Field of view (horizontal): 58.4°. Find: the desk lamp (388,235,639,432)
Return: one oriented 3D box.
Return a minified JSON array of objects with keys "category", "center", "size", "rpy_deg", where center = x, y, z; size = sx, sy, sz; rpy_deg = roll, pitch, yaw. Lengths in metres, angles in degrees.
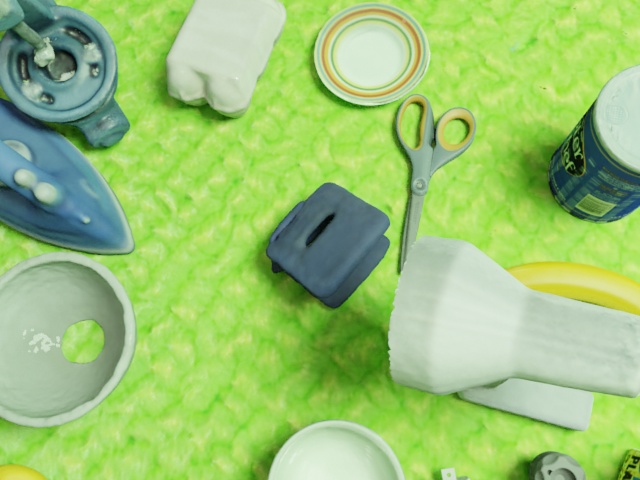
[{"category":"desk lamp","center":[0.157,0.083,0.470],"size":[0.203,0.213,0.118],"rpy_deg":[13,77,9]}]

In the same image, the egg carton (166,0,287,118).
[{"category":"egg carton","center":[-0.106,-0.215,0.645],"size":[0.107,0.069,0.150],"rpy_deg":[18,78,10]}]

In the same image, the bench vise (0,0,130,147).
[{"category":"bench vise","center":[-0.300,-0.208,0.583],"size":[0.207,0.220,0.121],"rpy_deg":[39,82,13]}]

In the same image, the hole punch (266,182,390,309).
[{"category":"hole punch","center":[0.005,0.002,0.568],"size":[0.101,0.091,0.109],"rpy_deg":[39,82,13]}]

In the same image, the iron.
[{"category":"iron","center":[-0.314,-0.075,0.590],"size":[0.258,0.141,0.119],"rpy_deg":[32,80,12]}]

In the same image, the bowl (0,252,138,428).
[{"category":"bowl","center":[-0.253,0.100,0.574],"size":[0.167,0.075,0.167],"rpy_deg":[-1,75,5]}]

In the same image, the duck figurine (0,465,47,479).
[{"category":"duck figurine","center":[-0.308,0.254,0.532],"size":[0.104,0.086,0.077],"rpy_deg":[18,78,10]}]
